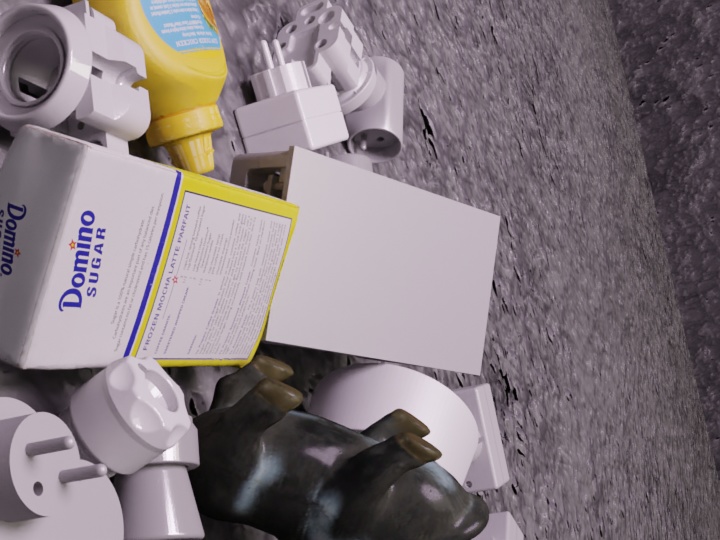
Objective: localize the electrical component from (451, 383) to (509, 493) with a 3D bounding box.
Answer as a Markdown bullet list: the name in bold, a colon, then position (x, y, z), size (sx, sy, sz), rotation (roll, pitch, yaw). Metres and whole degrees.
- **electrical component**: position (0.081, 0.140, 0.870), size (0.076, 0.047, 0.083), rotation (-1, 79, -67)

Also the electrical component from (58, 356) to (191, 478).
- **electrical component**: position (-0.106, 0.067, 0.450), size (0.043, 0.062, 0.043), rotation (51, 12, -16)

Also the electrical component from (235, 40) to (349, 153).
- **electrical component**: position (-0.049, -0.114, 0.706), size (0.066, 0.047, 0.076), rotation (-33, 108, -66)

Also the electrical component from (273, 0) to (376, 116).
- **electrical component**: position (-0.024, -0.147, 0.771), size (0.057, 0.058, 0.078), rotation (51, 33, -41)

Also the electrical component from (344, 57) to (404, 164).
- **electrical component**: position (0.005, -0.137, 0.848), size (0.079, 0.044, 0.077), rotation (50, 35, -48)

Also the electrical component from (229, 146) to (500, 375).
- **electrical component**: position (0.000, 0.000, 0.657), size (0.186, 0.060, 0.105), rotation (14, 82, -45)

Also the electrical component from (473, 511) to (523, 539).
- **electrical component**: position (0.095, 0.228, 0.853), size (0.075, 0.047, 0.083), rotation (58, 29, -37)

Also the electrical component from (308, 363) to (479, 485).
- **electrical component**: position (0.013, 0.115, 0.654), size (0.108, 0.108, 0.060), rotation (61, 33, -33)

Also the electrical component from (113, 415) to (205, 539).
- **electrical component**: position (-0.094, 0.096, 0.486), size (0.045, 0.045, 0.055), rotation (28, 52, -61)

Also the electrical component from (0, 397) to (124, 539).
- **electrical component**: position (-0.126, 0.072, 0.386), size (0.138, 0.074, 0.052), rotation (56, 30, -41)

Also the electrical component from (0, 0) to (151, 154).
- **electrical component**: position (-0.133, -0.084, 0.480), size (0.057, 0.058, 0.078), rotation (20, 60, -67)

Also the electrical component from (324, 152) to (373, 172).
- **electrical component**: position (-0.008, -0.047, 0.774), size (0.040, 0.040, 0.078), rotation (25, 55, -62)
